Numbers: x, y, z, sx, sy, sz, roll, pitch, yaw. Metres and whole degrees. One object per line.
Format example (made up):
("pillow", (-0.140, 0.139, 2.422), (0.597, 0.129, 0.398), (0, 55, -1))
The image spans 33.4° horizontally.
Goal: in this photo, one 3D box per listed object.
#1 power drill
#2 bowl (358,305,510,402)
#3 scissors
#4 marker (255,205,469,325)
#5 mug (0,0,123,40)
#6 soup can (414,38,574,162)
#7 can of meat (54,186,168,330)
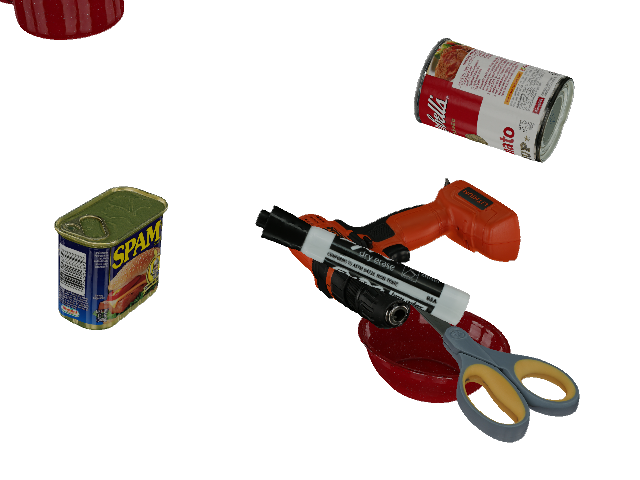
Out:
("power drill", (0.084, 0.008, 0.964), (0.187, 0.057, 0.185), (-15, 30, -22))
("bowl", (0.117, 0.125, 1.134), (0.162, 0.055, 0.162), (5, 24, -3))
("scissors", (0.123, 0.078, 0.799), (0.096, 0.016, 0.202), (-2, 31, -12))
("marker", (0.022, 0.012, 0.573), (0.121, 0.020, 0.020), (24, 1, 2))
("mug", (-0.202, -0.201, 0.790), (0.117, 0.081, 0.093), (0, 36, 1))
("soup can", (0.131, -0.106, 0.805), (0.102, 0.068, 0.068), (22, 8, 22))
("can of meat", (-0.173, 0.014, 0.882), (0.057, 0.084, 0.102), (19, 29, 19))
